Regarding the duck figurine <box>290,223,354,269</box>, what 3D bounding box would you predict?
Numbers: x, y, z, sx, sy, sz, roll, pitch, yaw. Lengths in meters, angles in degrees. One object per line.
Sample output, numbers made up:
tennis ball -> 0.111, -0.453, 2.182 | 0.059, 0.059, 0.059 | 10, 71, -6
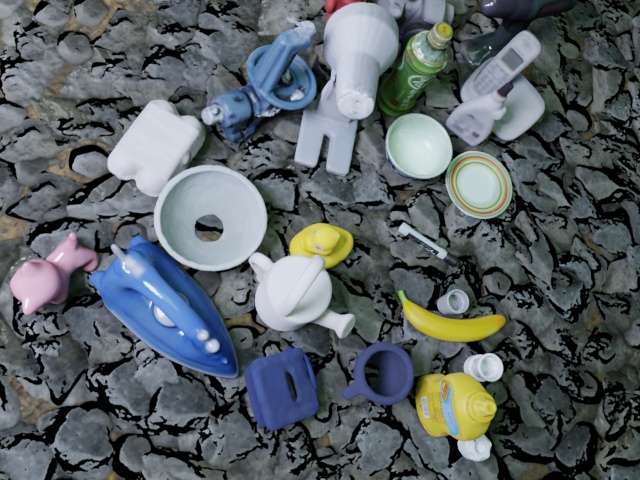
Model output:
duck figurine -> 0.008, 0.003, 0.919 | 0.105, 0.086, 0.077 | -8, 78, -16

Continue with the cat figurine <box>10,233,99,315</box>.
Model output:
cat figurine -> -0.375, 0.043, 0.796 | 0.067, 0.117, 0.128 | 35, 71, -3

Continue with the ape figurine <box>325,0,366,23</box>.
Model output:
ape figurine -> 0.055, -0.433, 1.040 | 0.078, 0.092, 0.076 | 36, 71, -2

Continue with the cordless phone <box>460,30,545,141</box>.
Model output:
cordless phone -> 0.351, -0.276, 1.023 | 0.147, 0.185, 0.094 | 44, 70, 0

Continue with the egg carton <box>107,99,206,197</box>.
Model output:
egg carton -> -0.253, -0.144, 0.901 | 0.107, 0.069, 0.150 | 30, 71, -5

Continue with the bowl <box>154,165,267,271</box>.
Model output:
bowl -> -0.169, -0.027, 0.889 | 0.168, 0.074, 0.167 | 4, 75, -13

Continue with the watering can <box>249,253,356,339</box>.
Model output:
watering can -> -0.026, 0.076, 0.834 | 0.173, 0.194, 0.101 | 18, 72, -9

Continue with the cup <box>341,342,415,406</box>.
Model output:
cup -> 0.076, 0.212, 0.877 | 0.118, 0.095, 0.091 | -25, 83, -18

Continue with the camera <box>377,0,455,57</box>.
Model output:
camera -> 0.174, -0.388, 1.053 | 0.143, 0.100, 0.137 | 11, 73, -11

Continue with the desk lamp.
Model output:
desk lamp -> 0.045, -0.239, 0.923 | 0.118, 0.213, 0.203 | 12, 73, -10

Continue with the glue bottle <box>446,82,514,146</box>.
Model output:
glue bottle -> 0.289, -0.228, 1.002 | 0.078, 0.173, 0.037 | 38, 70, -2

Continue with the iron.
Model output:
iron -> -0.204, 0.102, 0.811 | 0.258, 0.141, 0.119 | 43, 70, 0

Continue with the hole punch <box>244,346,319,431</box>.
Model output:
hole punch -> -0.053, 0.216, 0.846 | 0.101, 0.091, 0.108 | -15, 80, -17

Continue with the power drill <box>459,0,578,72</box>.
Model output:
power drill -> 0.344, -0.394, 1.040 | 0.230, 0.208, 0.075 | -23, 82, -18

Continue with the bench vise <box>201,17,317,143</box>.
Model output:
bench vise -> -0.077, -0.238, 0.889 | 0.121, 0.219, 0.208 | 39, 70, -1
